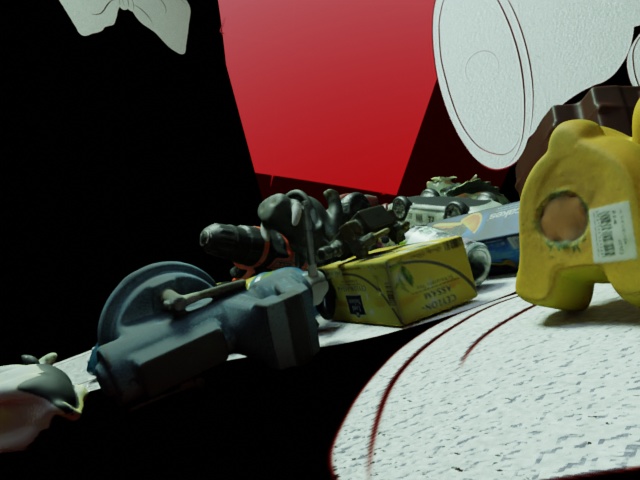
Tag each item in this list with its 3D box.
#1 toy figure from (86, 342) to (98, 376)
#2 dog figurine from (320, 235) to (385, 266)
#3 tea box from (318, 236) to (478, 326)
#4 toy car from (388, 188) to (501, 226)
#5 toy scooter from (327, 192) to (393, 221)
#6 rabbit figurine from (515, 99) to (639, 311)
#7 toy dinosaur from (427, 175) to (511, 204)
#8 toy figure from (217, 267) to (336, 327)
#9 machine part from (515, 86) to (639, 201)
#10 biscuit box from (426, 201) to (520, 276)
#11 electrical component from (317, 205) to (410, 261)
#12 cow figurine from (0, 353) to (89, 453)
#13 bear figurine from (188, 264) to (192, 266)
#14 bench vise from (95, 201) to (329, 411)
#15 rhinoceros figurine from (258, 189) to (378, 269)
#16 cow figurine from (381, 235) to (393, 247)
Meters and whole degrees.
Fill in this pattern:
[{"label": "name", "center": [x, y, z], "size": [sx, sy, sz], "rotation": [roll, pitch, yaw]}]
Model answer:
[{"label": "toy figure", "center": [-0.244, 0.137, 0.722], "size": [0.154, 0.058, 0.064], "rotation": [-16, -43, -51]}, {"label": "dog figurine", "center": [0.007, 0.043, 0.869], "size": [0.219, 0.108, 0.191], "rotation": [-18, 2, -3]}, {"label": "tea box", "center": [0.075, 0.045, 0.587], "size": [0.098, 0.068, 0.170], "rotation": [-15, 0, -23]}, {"label": "toy car", "center": [0.182, -0.041, 0.792], "size": [0.073, 0.056, 0.202], "rotation": [-17, 15, -29]}, {"label": "toy scooter", "center": [0.068, -0.045, 1.029], "size": [0.184, 0.075, 0.135], "rotation": [0, -8, -41]}, {"label": "rabbit figurine", "center": [0.234, -0.022, 0.401], "size": [0.173, 0.162, 0.122], "rotation": [4, -20, -24]}, {"label": "toy dinosaur", "center": [0.281, -0.042, 0.977], "size": [0.192, 0.131, 0.405], "rotation": [-25, 10, 0]}, {"label": "toy figure", "center": [-0.066, 0.077, 0.624], "size": [0.180, 0.082, 0.089], "rotation": [-18, -1, 25]}, {"label": "machine part", "center": [0.355, -0.086, 0.640], "size": [0.201, 0.087, 0.201], "rotation": [1, -24, 0]}, {"label": "biscuit box", "center": [0.210, 0.001, 0.652], "size": [0.203, 0.059, 0.063], "rotation": [-14, 34, 51]}, {"label": "electrical component", "center": [0.053, -0.004, 0.587], "size": [0.078, 0.045, 0.102], "rotation": [-48, -18, 29]}, {"label": "cow figurine", "center": [-0.258, 0.136, 0.474], "size": [0.098, 0.068, 0.167], "rotation": [-9, 2, -23]}, {"label": "bear figurine", "center": [-0.309, 0.115, 1.004], "size": [0.120, 0.131, 0.196], "rotation": [-10, 4, -30]}, {"label": "bench vise", "center": [-0.116, 0.063, 0.514], "size": [0.224, 0.128, 0.241], "rotation": [-34, 27, -28]}, {"label": "rhinoceros figurine", "center": [-0.001, -0.002, 0.694], "size": [0.073, 0.112, 0.190], "rotation": [-23, -45, 35]}, {"label": "cow figurine", "center": [0.070, 0.036, 1.048], "size": [0.127, 0.085, 0.195], "rotation": [-7, -4, -43]}]
